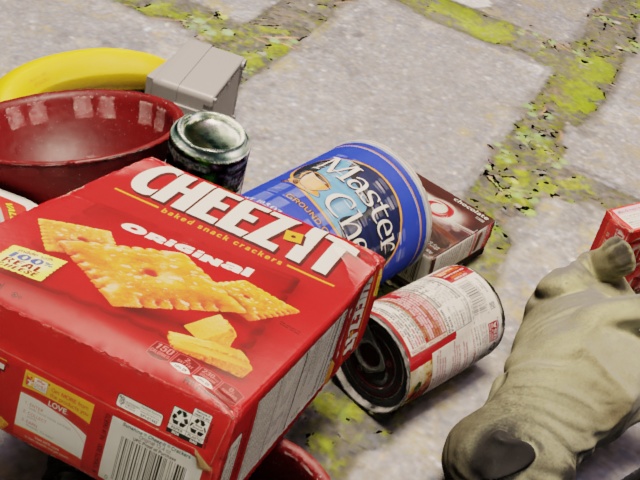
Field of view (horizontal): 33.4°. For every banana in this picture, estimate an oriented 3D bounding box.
[{"bbox_3d":[-0.203,-0.126,0.879,0.070,0.037,0.197,47,46,12],"label":"banana"}]

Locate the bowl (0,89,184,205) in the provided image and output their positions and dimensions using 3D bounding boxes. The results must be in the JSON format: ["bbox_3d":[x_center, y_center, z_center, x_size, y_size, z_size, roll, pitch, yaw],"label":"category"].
[{"bbox_3d":[-0.175,-0.059,0.759,0.162,0.055,0.162,-1,25,0],"label":"bowl"}]

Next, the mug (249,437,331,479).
[{"bbox_3d":[-0.049,0.147,0.535,0.093,0.082,0.117,-10,43,-29],"label":"mug"}]

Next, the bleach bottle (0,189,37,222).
[{"bbox_3d":[-0.235,-0.005,0.685,0.250,0.068,0.102,12,37,-8],"label":"bleach bottle"}]

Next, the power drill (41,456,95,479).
[{"bbox_3d":[-0.169,0.068,0.575,0.187,0.057,0.184,34,27,-9],"label":"power drill"}]

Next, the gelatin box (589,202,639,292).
[{"bbox_3d":[0.248,0.006,0.828,0.089,0.073,0.030,-13,44,-32],"label":"gelatin box"}]

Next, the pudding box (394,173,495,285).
[{"bbox_3d":[0.063,-0.016,0.820,0.114,0.039,0.089,36,40,24],"label":"pudding box"}]

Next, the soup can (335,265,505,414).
[{"bbox_3d":[0.065,0.062,0.696,0.102,0.069,0.069,-22,50,-40],"label":"soup can"}]

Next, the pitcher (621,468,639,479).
[{"bbox_3d":[0.201,0.180,0.557,0.242,0.149,0.145,-18,63,-32],"label":"pitcher"}]

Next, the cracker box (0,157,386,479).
[{"bbox_3d":[-0.077,0.035,0.547,0.164,0.072,0.213,24,24,13],"label":"cracker box"}]

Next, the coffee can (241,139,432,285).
[{"bbox_3d":[-0.005,0.001,0.722,0.103,0.103,0.140,35,41,24],"label":"coffee can"}]
